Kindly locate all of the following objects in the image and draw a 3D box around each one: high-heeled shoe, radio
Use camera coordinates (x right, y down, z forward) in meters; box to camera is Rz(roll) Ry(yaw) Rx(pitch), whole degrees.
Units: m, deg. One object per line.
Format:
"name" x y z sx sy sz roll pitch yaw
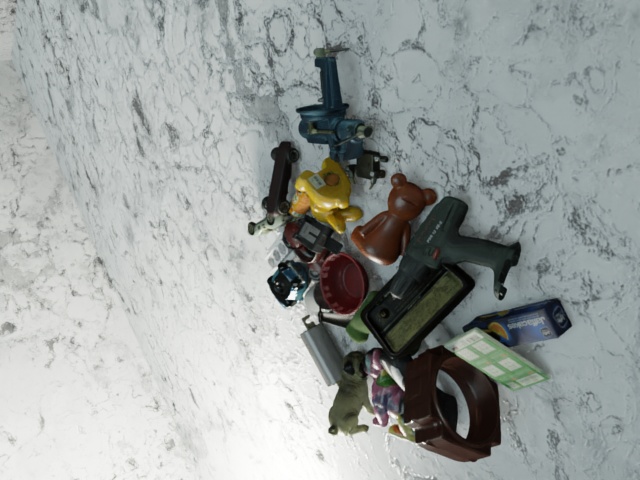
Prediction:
"high-heeled shoe" 0.228 0.360 1.253 0.145 0.086 0.248 2 122 42
"radio" 0.202 0.128 1.138 0.229 0.073 0.131 -49 63 16

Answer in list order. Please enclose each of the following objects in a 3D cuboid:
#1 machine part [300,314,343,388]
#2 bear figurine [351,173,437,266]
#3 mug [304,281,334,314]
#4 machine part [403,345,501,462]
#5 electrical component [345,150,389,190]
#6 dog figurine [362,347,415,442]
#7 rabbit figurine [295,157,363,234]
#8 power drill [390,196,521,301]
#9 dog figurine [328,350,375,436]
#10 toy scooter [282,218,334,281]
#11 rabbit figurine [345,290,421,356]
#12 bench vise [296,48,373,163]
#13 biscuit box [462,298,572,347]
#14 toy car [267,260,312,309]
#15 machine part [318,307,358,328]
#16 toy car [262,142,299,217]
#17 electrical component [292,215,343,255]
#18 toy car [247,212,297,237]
"machine part" 0.014 0.326 1.533 0.243 0.079 0.079 60 142 9
"bear figurine" 0.158 -0.048 1.169 0.132 0.120 0.195 -98 31 -75
"mug" 0.005 0.170 1.476 0.109 0.081 0.107 65 154 3
"machine part" 0.273 0.332 1.098 0.201 0.201 0.087 28 139 -22
"electrical component" 0.105 -0.161 1.215 0.102 0.045 0.078 27 128 40
"dog figurine" 0.187 0.359 1.322 0.192 0.108 0.219 9 112 49
"rabbit figurine" 0.028 -0.096 1.306 0.162 0.122 0.173 44 155 12
"power drill" 0.264 0.043 1.035 0.208 0.086 0.232 23 88 35
"dog figurine" 0.071 0.408 1.436 0.121 0.172 0.190 1 116 39
"toy scooter" -0.021 0.010 1.427 0.184 0.075 0.135 55 139 12
"rabbit figurine" 0.175 0.196 1.276 0.170 0.121 0.159 37 128 9
"bench vise" 0.024 -0.295 1.175 0.224 0.129 0.240 28 129 59
"biscuit box" 0.375 0.167 1.036 0.203 0.059 0.063 -30 84 52
"toy car" -0.074 0.111 1.514 0.109 0.103 0.161 47 138 18
"machine part" 0.061 0.208 1.401 0.139 0.039 0.084 12 133 -2
"toy car" -0.102 -0.160 1.430 0.089 0.053 0.202 12 92 53
"electrical component" -0.003 -0.004 1.346 0.119 0.047 0.075 37 98 32
"toy car" -0.140 -0.049 1.541 0.202 0.073 0.056 -24 88 52
